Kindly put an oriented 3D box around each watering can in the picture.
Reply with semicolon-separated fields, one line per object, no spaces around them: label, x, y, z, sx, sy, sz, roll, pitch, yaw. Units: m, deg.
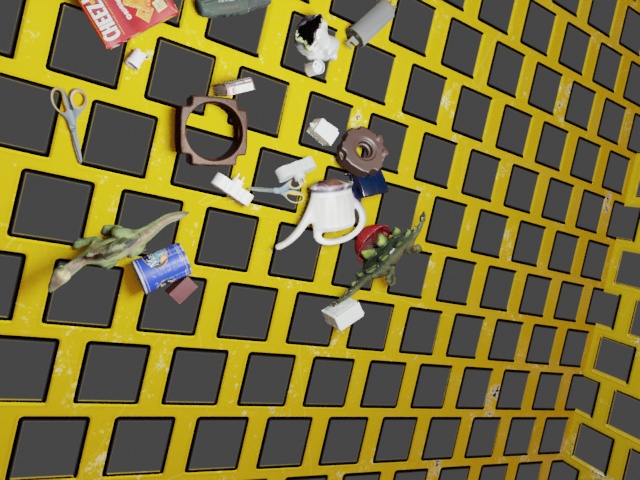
watering can;0.005;-0.086;1.711;0.349;0.104;0.222;-11;102;-28

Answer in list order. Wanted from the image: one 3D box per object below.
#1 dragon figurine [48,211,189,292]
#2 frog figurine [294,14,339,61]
dragon figurine;-0.521;0.014;1.366;0.414;0.243;0.121;-30;107;-19
frog figurine;-0.006;-0.640;1.650;0.159;0.122;0.137;2;88;-65
